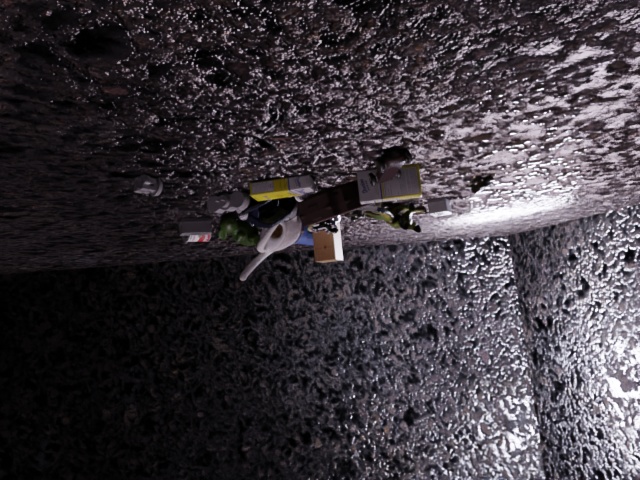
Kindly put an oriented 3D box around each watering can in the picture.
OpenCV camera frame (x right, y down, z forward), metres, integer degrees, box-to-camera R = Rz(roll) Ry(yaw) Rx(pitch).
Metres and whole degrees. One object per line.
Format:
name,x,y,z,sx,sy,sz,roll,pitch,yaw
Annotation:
watering can,-0.180,0.007,2.000,0.343,0.105,0.226,-55,163,21

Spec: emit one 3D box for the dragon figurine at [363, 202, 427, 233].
dragon figurine,0.284,-0.095,2.145,0.409,0.123,0.242,12,172,-39

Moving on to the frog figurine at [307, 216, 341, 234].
frog figurine,0.006,-0.098,1.942,0.137,0.120,0.163,-14,-152,2
